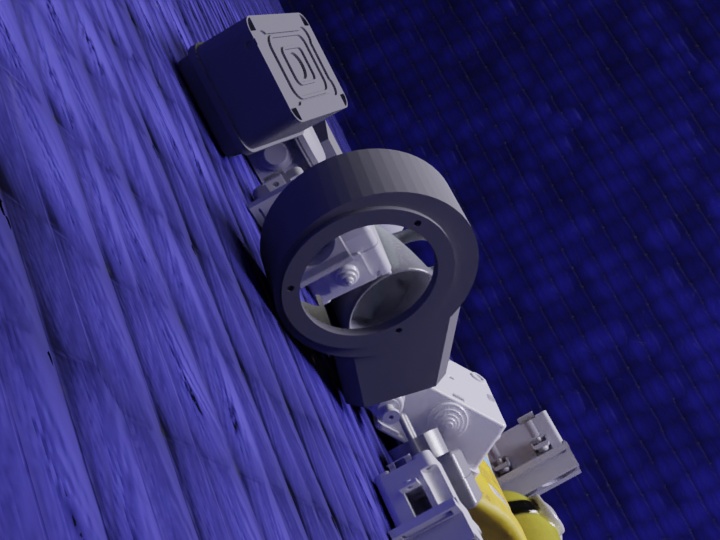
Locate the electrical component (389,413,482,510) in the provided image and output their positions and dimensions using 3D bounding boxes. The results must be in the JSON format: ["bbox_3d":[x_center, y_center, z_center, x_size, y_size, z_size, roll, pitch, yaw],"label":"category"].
[{"bbox_3d":[0.044,0.131,0.726,0.075,0.047,0.083,64,4,11],"label":"electrical component"}]

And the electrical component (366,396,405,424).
[{"bbox_3d":[0.013,0.077,0.734,0.040,0.040,0.078,61,5,-32],"label":"electrical component"}]

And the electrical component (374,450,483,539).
[{"bbox_3d":[0.041,0.145,0.643,0.063,0.042,0.081,64,3,30],"label":"electrical component"}]

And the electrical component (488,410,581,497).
[{"bbox_3d":[0.133,0.184,0.989,0.063,0.121,0.078,62,3,23],"label":"electrical component"}]

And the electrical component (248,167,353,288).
[{"bbox_3d":[-0.042,-0.032,0.723,0.081,0.042,0.063,60,4,-41],"label":"electrical component"}]

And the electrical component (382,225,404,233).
[{"bbox_3d":[0.011,-0.070,1.255,0.064,0.099,0.099,51,11,-43],"label":"electrical component"}]

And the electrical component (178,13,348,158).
[{"bbox_3d":[-0.064,-0.126,0.727,0.078,0.057,0.113,63,22,-5],"label":"electrical component"}]

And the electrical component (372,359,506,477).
[{"bbox_3d":[0.056,0.099,0.808,0.100,0.048,0.099,29,14,-14],"label":"electrical component"}]

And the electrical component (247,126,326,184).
[{"bbox_3d":[-0.063,-0.103,0.831,0.080,0.051,0.080,63,4,-8],"label":"electrical component"}]

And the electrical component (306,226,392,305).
[{"bbox_3d":[-0.021,-0.025,0.796,0.096,0.062,0.061,-110,174,-50],"label":"electrical component"}]
